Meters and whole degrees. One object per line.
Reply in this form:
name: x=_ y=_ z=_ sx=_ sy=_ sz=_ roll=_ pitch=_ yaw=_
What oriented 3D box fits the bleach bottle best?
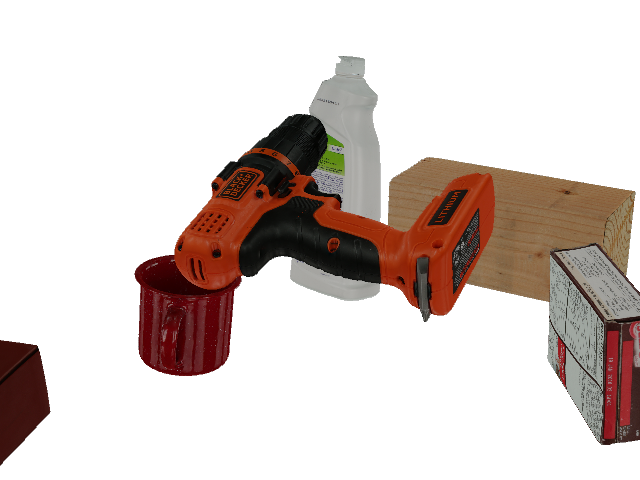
bleach bottle: x=0.026 y=-0.069 z=1.144 sx=0.103 sy=0.251 sz=0.067 roll=17 pitch=18 yaw=38

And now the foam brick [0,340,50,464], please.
foam brick: x=-0.215 y=0.104 z=0.667 sx=0.053 sy=0.051 sz=0.078 roll=6 pitch=29 yaw=21

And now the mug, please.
mug: x=-0.120 y=0.072 z=0.936 sx=0.093 sy=0.081 sz=0.117 roll=6 pitch=21 yaw=1

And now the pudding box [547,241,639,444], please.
pudding box: x=0.181 y=0.064 z=0.694 sx=0.039 sy=0.090 sz=0.113 roll=-6 pitch=24 yaw=-6

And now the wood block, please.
wood block: x=0.174 y=-0.011 z=0.994 sx=0.206 sy=0.090 sz=0.090 roll=12 pitch=25 yaw=29

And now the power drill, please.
power drill: x=0.018 y=-0.022 z=0.724 sx=0.188 sy=0.057 sz=0.184 roll=9 pitch=42 yaw=24
